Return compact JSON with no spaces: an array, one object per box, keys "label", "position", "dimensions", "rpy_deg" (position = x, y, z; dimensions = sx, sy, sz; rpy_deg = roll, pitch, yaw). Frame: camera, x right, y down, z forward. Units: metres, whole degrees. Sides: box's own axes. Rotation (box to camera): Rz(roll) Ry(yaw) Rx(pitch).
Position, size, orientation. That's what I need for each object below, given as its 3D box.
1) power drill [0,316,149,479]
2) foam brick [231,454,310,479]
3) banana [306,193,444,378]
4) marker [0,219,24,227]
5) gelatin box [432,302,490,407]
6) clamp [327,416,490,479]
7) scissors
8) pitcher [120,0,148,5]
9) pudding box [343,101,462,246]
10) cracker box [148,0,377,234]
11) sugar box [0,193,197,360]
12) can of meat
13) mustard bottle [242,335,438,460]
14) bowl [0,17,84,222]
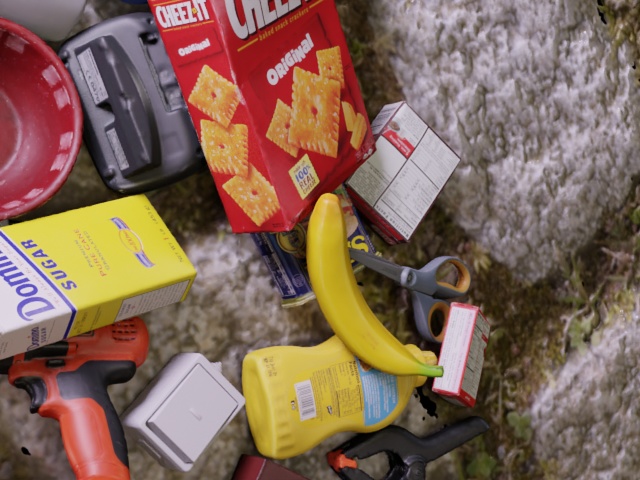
[{"label":"power drill","position":[-0.210,0.133,0.799],"dimensions":[0.184,0.057,0.188],"rpy_deg":[2,55,-25]},{"label":"foam brick","position":[-0.037,0.227,0.931],"dimensions":[0.078,0.051,0.053],"rpy_deg":[30,72,-23]},{"label":"banana","position":[0.032,0.050,0.918],"dimensions":[0.070,0.037,0.197],"rpy_deg":[-28,111,16]},{"label":"marker","position":[-0.279,-0.016,0.840],"dimensions":[0.121,0.020,0.020],"rpy_deg":[14,78,-28]},{"label":"gelatin box","position":[0.137,0.111,1.031],"dimensions":[0.073,0.030,0.089],"rpy_deg":[42,59,-65]},{"label":"clamp","position":[0.088,0.228,1.009],"dimensions":[0.171,0.039,0.120],"rpy_deg":[3,78,-24]},{"label":"scissors","position":[0.082,0.054,0.998],"dimensions":[0.201,0.016,0.096],"rpy_deg":[0,96,-50]},{"label":"pitcher","position":[-0.121,-0.316,0.901],"dimensions":[0.242,0.149,0.145],"rpy_deg":[-32,59,-31]},{"label":"pudding box","position":[0.074,-0.064,1.030],"dimensions":[0.090,0.039,0.113],"rpy_deg":[43,69,-20]},{"label":"cracker box","position":[-0.038,-0.136,0.900],"dimensions":[0.164,0.072,0.213],"rpy_deg":[-43,123,-47]},{"label":"sugar box","position":[-0.194,0.025,0.832],"dimensions":[0.175,0.048,0.093],"rpy_deg":[-17,60,-42]},{"label":"can of meat","position":[-0.006,0.001,0.969],"dimensions":[0.102,0.058,0.084],"rpy_deg":[-30,97,-28]},{"label":"mustard bottle","position":[0.026,0.130,0.972],"dimensions":[0.191,0.058,0.096],"rpy_deg":[-11,91,-29]},{"label":"bowl","position":[-0.270,-0.091,0.830],"dimensions":[0.161,0.055,0.162],"rpy_deg":[3,83,-31]}]
